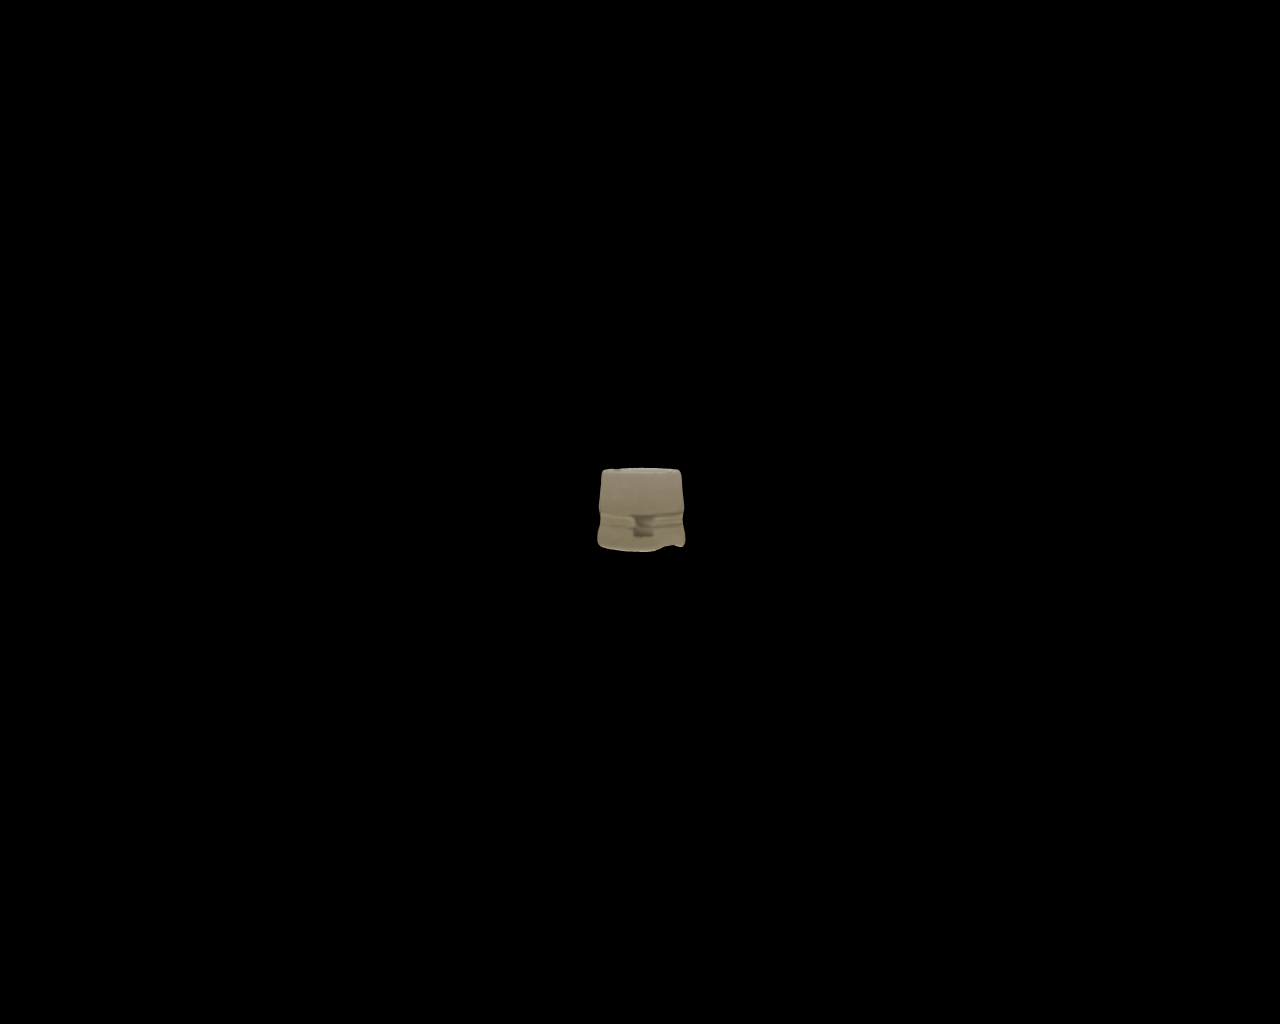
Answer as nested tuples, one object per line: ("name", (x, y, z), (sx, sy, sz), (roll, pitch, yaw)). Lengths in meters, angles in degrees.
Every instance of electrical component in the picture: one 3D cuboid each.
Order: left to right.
("electrical component", (0.001, -0.003, 0.650), (0.055, 0.047, 0.055), (0, 5, 0))
